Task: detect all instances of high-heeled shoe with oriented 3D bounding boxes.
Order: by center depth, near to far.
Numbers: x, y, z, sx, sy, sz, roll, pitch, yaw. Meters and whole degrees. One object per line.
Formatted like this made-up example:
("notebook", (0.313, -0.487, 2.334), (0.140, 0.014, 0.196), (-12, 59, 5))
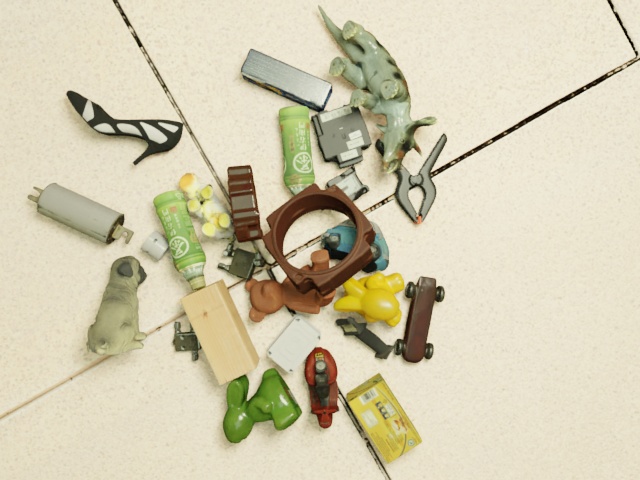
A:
("high-heeled shoe", (-0.429, -0.279, 1.190), (0.248, 0.086, 0.145), (44, 86, -6))

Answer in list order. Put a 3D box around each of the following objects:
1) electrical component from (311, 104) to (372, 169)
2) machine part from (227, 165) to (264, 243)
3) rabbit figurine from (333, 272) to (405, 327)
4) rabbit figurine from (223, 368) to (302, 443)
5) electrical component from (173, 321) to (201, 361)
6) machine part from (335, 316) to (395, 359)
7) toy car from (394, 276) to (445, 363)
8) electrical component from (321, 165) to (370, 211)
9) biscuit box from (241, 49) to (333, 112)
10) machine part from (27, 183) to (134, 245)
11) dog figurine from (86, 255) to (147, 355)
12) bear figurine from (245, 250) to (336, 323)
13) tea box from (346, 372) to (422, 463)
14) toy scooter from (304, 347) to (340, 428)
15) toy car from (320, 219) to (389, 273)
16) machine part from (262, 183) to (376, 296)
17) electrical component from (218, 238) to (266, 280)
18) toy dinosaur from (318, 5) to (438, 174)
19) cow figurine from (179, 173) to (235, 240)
("electrical component", (0.051, -0.232, 1.212), (0.115, 0.058, 0.134), (-17, 92, 1))
("machine part", (-0.160, -0.078, 1.157), (0.056, 0.179, 0.179), (-9, 92, -5))
("rabbit figurine", (0.117, 0.124, 1.165), (0.162, 0.173, 0.121), (16, 95, -6))
("rabbit figurine", (-0.147, 0.373, 1.189), (0.170, 0.121, 0.159), (-32, 85, -3))
("electrical component", (-0.305, 0.231, 1.230), (0.063, 0.021, 0.094), (-5, 92, -1))
("machine part", (0.102, 0.219, 1.221), (0.139, 0.084, 0.039), (38, 60, -11))
("toy car", (0.226, 0.181, 1.228), (0.089, 0.053, 0.202), (8, 95, -6))
("electrical component", (0.046, -0.108, 1.219), (0.119, 0.048, 0.075), (-37, 92, 0))
("biscuit box", (-0.073, -0.354, 1.205), (0.203, 0.059, 0.062), (24, 92, -2))
("machine part", (-0.529, -0.059, 1.191), (0.243, 0.079, 0.079), (24, 91, -1))
("dog figurine", (-0.439, 0.136, 1.156), (0.121, 0.172, 0.190), (1, 99, -12))
("bear figurine", (-0.070, 0.106, 1.187), (0.196, 0.131, 0.120), (-5, 62, -5))
("tea box", (0.145, 0.403, 1.223), (0.098, 0.068, 0.169), (-31, 93, 0))
("toy scooter", (0.006, 0.334, 1.185), (0.075, 0.135, 0.183), (-5, 90, 0))
("toy car", (0.087, 0.003, 1.205), (0.162, 0.109, 0.103), (19, 68, 9))
("machine part", (-0.002, -0.003, 1.114), (0.201, 0.087, 0.201), (-36, 68, -6))
("electrical component", (-0.176, 0.045, 1.211), (0.102, 0.045, 0.078), (23, 82, 15))
("toy dinosaur", (0.129, -0.346, 1.172), (0.131, 0.192, 0.405), (-31, 65, 28))
("cow figurine", (-0.246, -0.075, 1.199), (0.068, 0.098, 0.167), (-35, 73, 3))
